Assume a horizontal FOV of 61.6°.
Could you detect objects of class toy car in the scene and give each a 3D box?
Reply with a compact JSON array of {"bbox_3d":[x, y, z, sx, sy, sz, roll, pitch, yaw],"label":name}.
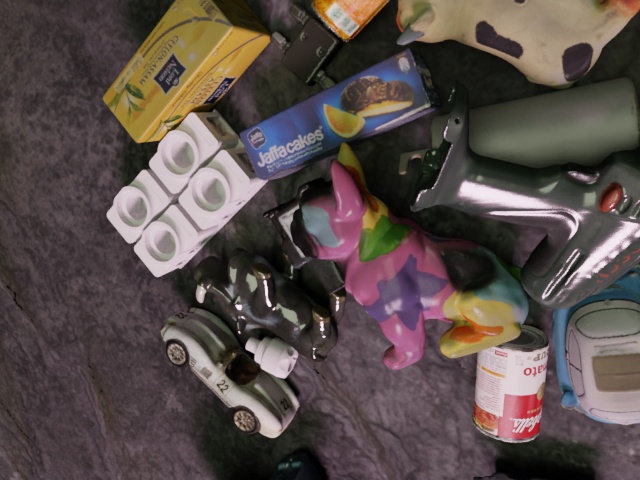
[{"bbox_3d":[-0.114,0.162,0.674,0.202,0.073,0.056,43,118,6],"label":"toy car"},{"bbox_3d":[0.274,0.106,0.494,0.109,0.103,0.161,-8,102,22],"label":"toy car"}]

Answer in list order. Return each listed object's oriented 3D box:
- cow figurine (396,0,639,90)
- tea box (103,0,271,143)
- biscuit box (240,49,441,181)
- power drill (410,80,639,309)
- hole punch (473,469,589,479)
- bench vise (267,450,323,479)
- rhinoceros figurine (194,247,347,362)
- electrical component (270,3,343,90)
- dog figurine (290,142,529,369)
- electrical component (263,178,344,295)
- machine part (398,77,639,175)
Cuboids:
[{"bbox_3d":[0.152,-0.200,0.468,0.195,0.085,0.127,31,114,-1],"label":"cow figurine"},{"bbox_3d":[-0.143,-0.187,0.586,0.169,0.098,0.068,-41,86,26],"label":"tea box"},{"bbox_3d":[0.018,-0.124,0.558,0.203,0.063,0.059,-21,94,24],"label":"biscuit box"},{"bbox_3d":[0.189,-0.056,0.425,0.207,0.086,0.231,17,129,-3],"label":"power drill"},{"bbox_3d":[0.242,0.309,0.576,0.142,0.092,0.115,-2,72,24],"label":"hole punch"},{"bbox_3d":[-0.097,0.364,0.640,0.224,0.240,0.128,-16,101,40],"label":"bench vise"},{"bbox_3d":[-0.060,0.069,0.637,0.190,0.073,0.112,29,123,10],"label":"rhinoceros figurine"},{"bbox_3d":[-0.007,-0.201,0.570,0.094,0.021,0.063,45,114,6],"label":"electrical component"},{"bbox_3d":[0.080,0.005,0.515,0.192,0.108,0.219,-19,109,19],"label":"dog figurine"},{"bbox_3d":[-0.001,-0.002,0.603,0.075,0.048,0.119,-36,89,26],"label":"electrical component"},{"bbox_3d":[0.191,-0.092,0.490,0.243,0.079,0.079,-8,100,24],"label":"machine part"}]
